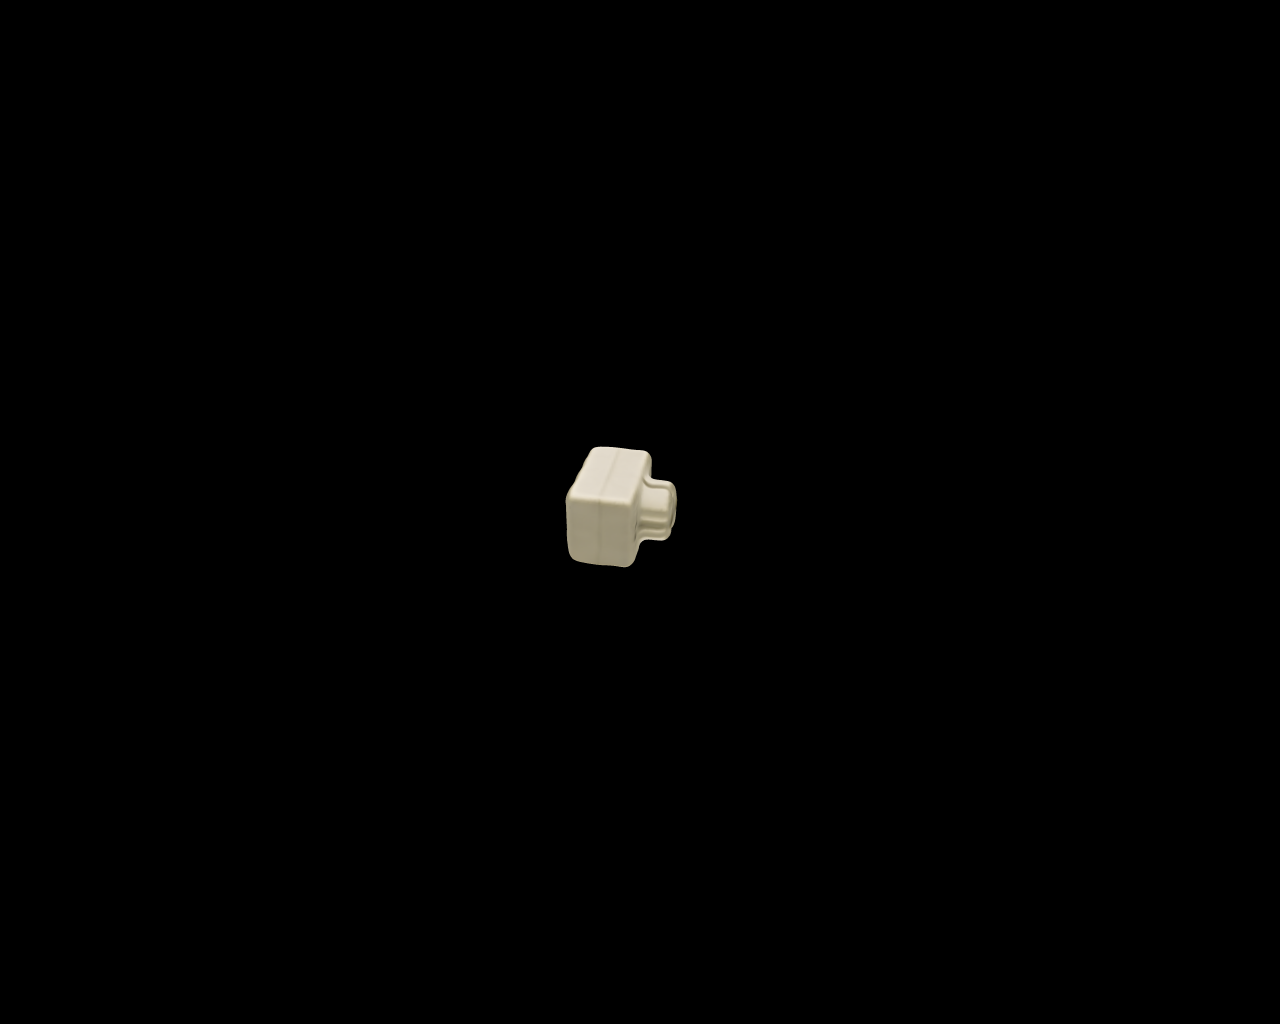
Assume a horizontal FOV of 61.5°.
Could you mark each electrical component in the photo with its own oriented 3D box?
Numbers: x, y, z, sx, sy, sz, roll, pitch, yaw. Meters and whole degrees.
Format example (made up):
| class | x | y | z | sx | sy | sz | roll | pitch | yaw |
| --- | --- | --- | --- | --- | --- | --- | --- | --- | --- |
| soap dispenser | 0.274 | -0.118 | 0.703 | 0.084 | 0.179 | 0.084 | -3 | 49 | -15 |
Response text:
| class | x | y | z | sx | sy | sz | roll | pitch | yaw |
| --- | --- | --- | --- | --- | --- | --- | --- | --- | --- |
| electrical component | 0.001 | -0.003 | 0.650 | 0.077 | 0.047 | 0.066 | 6 | 33 | 9 |
